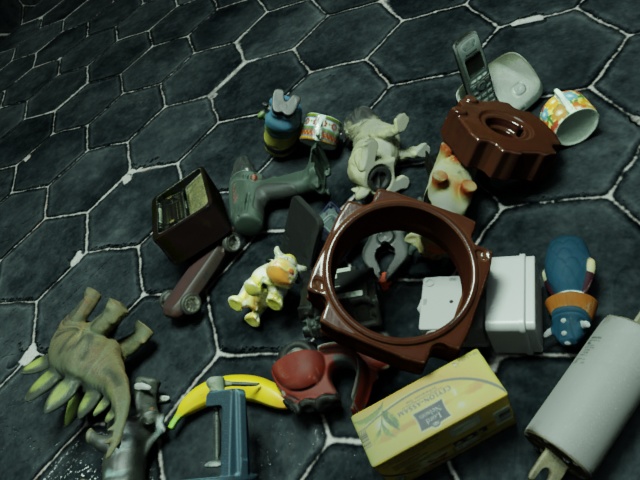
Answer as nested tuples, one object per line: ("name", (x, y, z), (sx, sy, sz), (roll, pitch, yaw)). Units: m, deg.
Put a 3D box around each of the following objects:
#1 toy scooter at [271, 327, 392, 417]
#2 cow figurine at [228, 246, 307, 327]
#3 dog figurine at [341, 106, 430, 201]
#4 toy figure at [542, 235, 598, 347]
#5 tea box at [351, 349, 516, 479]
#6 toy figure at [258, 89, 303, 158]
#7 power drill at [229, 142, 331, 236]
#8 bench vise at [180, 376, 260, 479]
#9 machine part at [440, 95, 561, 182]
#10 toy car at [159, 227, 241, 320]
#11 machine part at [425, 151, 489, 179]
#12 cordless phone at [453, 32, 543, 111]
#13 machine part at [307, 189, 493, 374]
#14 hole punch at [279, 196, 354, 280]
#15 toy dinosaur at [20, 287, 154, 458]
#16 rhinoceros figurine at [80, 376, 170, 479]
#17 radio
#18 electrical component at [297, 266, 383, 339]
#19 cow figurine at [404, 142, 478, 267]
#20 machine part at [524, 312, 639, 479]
("toy scooter", (0.020, 0.193, 0.722), (0.184, 0.075, 0.135), (-14, 44, 12))
("cow figurine", (-0.071, 0.062, 0.842), (0.167, 0.068, 0.098), (-42, 9, 46))
("dog figurine", (0.081, -0.159, 0.990), (0.172, 0.121, 0.191), (-41, 31, -13))
("toy figure", (0.320, 0.066, 0.683), (0.058, 0.064, 0.154), (16, 59, -7))
("tea box", (0.135, 0.211, 0.631), (0.170, 0.098, 0.068), (-28, 46, 2))
("toy figure", (-0.077, -0.228, 1.068), (0.082, 0.180, 0.089), (43, 79, 4))
("power drill", (-0.086, -0.118, 1.042), (0.207, 0.085, 0.232), (-13, 43, 12))
("bench vise", (-0.110, 0.288, 0.666), (0.224, 0.128, 0.240), (-23, 61, 35))
("machine part", (0.281, -0.159, 0.834), (0.179, 0.056, 0.179), (9, 41, -8))
("toy car", (-0.212, 0.058, 0.976), (0.089, 0.053, 0.202), (-6, 45, 47))
("machine part", (0.247, -0.135, 0.909), (0.139, 0.039, 0.084), (-9, 54, 19))
("cordless phone", (0.291, -0.288, 0.912), (0.146, 0.184, 0.089), (-37, 41, -4))
("machine part", (0.099, 0.049, 0.676), (0.201, 0.087, 0.201), (21, 69, 13))
("hole punch", (-0.002, -0.003, 0.898), (0.142, 0.092, 0.115), (47, 127, 46))
("toy dinosaur", (-0.372, 0.197, 0.874), (0.472, 0.105, 0.198), (8, 56, 53))
("rhinoceros figurine", (-0.282, 0.296, 0.797), (0.112, 0.073, 0.190), (-15, 48, 18))
("radio", (-0.254, -0.052, 1.042), (0.131, 0.073, 0.230), (-33, 28, 0))
("electrical component", (0.031, 0.086, 0.786), (0.115, 0.058, 0.134), (-8, 17, 7))
("cow figurine", (0.188, -0.048, 0.819), (0.086, 0.127, 0.195), (17, 42, 8))
("machine part", (0.304, 0.169, 0.590), (0.243, 0.079, 0.079), (-48, 47, -14))
